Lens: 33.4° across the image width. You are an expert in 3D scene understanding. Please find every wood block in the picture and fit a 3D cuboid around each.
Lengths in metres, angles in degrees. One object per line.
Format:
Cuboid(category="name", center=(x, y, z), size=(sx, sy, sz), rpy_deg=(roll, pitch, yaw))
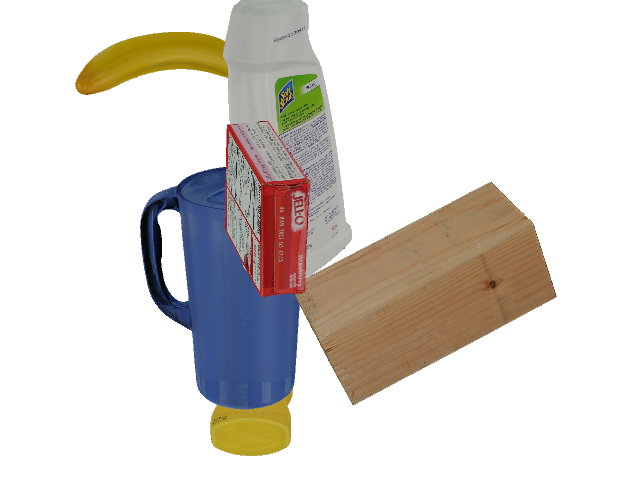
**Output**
Cuboid(category="wood block", center=(0.091, 0.046, 0.953), size=(0.206, 0.091, 0.090), rpy_deg=(-27, 33, -3))

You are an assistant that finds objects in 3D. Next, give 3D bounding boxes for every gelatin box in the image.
Cuboid(category="gelatin box", center=(-0.032, -0.020, 0.627), size=(0.030, 0.073, 0.089), rpy_deg=(-7, 30, -17))

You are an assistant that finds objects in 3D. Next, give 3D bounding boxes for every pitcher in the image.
Cuboid(category="pitcher", center=(-0.091, 0.050, 1.125), size=(0.149, 0.243, 0.144), rpy_deg=(21, 30, 40))

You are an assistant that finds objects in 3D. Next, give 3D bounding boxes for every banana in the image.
Cuboid(category="banana", center=(-0.154, -0.178, 1.065), size=(0.197, 0.070, 0.037), rpy_deg=(-7, -39, -30))

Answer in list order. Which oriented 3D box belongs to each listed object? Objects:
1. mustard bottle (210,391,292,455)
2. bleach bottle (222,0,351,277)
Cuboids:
Cuboid(category="mustard bottle", center=(-0.083, 0.193, 1.346), size=(0.096, 0.058, 0.191), rpy_deg=(-2, 25, 1))
Cuboid(category="bleach bottle", center=(-0.028, -0.095, 0.841), size=(0.068, 0.251, 0.102), rpy_deg=(16, 36, 31))
